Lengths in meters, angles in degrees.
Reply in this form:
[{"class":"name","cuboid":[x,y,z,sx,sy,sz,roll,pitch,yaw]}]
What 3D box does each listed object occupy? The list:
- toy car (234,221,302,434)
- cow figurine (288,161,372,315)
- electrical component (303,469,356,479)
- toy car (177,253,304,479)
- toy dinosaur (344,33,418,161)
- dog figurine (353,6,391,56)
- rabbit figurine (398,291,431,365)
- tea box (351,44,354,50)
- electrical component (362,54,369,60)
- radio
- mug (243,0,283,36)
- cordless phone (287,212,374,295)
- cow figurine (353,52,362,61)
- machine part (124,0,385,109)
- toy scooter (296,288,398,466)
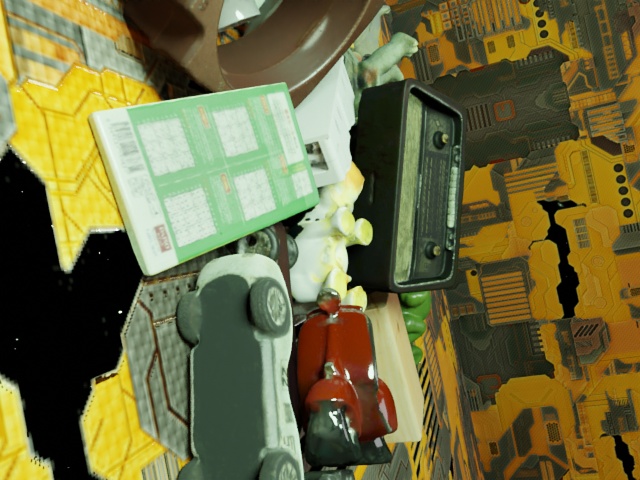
[{"class":"toy car","cuboid":[-0.044,0.075,0.467,0.089,0.053,0.202,13,71,-77]},{"class":"cow figurine","cuboid":[0.000,-0.002,0.561,0.068,0.098,0.167,36,52,-48]},{"class":"electrical component","cuboid":[0.001,0.223,0.494,0.094,0.063,0.021,49,33,-60]},{"class":"toy car","cuboid":[-0.055,0.107,0.371,0.056,0.074,0.202,41,41,-63]},{"class":"toy dinosaur","cuboid":[0.005,-0.240,0.702,0.404,0.192,0.131,45,-15,-18]},{"class":"dog figurine","cuboid":[0.051,-0.376,1.043,0.172,0.121,0.190,11,83,-37]},{"class":"rabbit figurine","cuboid":[0.110,0.153,0.876,0.158,0.121,0.170,69,36,-50]},{"class":"tea box","cuboid":[0.000,-0.403,0.915,0.098,0.068,0.169,-55,132,-68]},{"class":"electrical component","cuboid":[0.068,-0.253,0.978,0.114,0.058,0.134,105,-15,-59]},{"class":"radio","cuboid":[0.104,-0.055,0.621,0.131,0.073,0.229,6,90,-43]},{"class":"mug","cuboid":[-0.037,-0.228,0.586,0.081,0.107,0.109,45,16,-7]},{"class":"cordless phone","cuboid":[0.027,-0.013,0.719,0.184,0.089,0.146,-65,141,-70]},{"class":"cow figurine","cuboid":[0.043,-0.190,0.861,0.127,0.085,0.195,118,-44,-59]},{"class":"machine part","cuboid":[-0.039,-0.207,0.427,0.087,0.201,0.201,46,9,17]},{"class":"toy scooter","cuboid":[0.020,0.118,0.452,0.183,0.075,0.135,62,21,-63]}]
